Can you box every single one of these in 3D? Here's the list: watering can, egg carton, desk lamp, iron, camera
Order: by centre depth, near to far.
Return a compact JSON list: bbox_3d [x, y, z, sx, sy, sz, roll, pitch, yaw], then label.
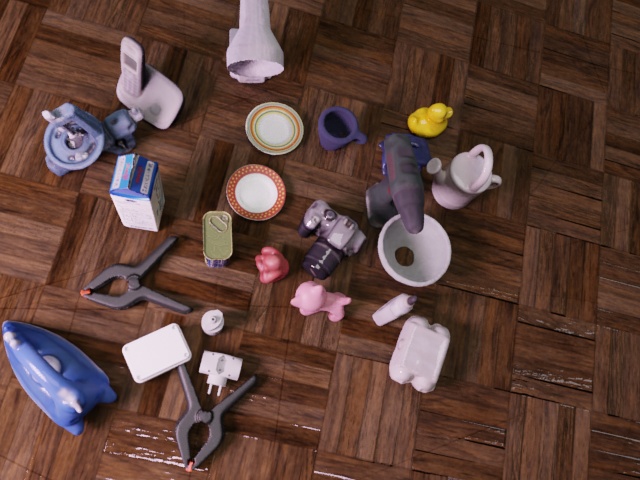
[{"bbox_3d":[-0.494,0.228,1.023,0.258,0.141,0.119,42,71,2],"label":"iron"},{"bbox_3d":[0.210,0.239,1.207,0.107,0.069,0.150,23,71,-4],"label":"egg carton"},{"bbox_3d":[0.011,0.004,1.216,0.143,0.100,0.137,36,70,0],"label":"camera"},{"bbox_3d":[-0.148,-0.427,1.247,0.118,0.213,0.203,-1,74,-12],"label":"desk lamp"},{"bbox_3d":[0.323,-0.144,1.276,0.173,0.194,0.101,-14,77,-15],"label":"watering can"}]

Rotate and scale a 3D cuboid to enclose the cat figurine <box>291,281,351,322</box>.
[{"bbox_3d":[0.002,0.120,1.172,0.128,0.117,0.067,9,72,-9],"label":"cat figurine"}]

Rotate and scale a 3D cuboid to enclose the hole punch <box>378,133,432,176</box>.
[{"bbox_3d":[0.197,-0.202,1.320,0.109,0.091,0.101,5,73,-10],"label":"hole punch"}]

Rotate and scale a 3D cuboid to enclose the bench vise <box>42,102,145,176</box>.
[{"bbox_3d":[-0.456,-0.228,1.121,0.121,0.219,0.208,40,70,2],"label":"bench vise"}]

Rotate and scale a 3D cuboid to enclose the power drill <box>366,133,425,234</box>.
[{"bbox_3d":[0.163,-0.098,1.221,0.076,0.208,0.229,-2,75,-12],"label":"power drill"}]

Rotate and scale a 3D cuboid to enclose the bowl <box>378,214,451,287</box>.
[{"bbox_3d":[0.199,0.026,1.264,0.167,0.074,0.167,3,74,-11],"label":"bowl"}]

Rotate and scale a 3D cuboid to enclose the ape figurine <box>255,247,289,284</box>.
[{"bbox_3d":[-0.099,0.051,1.184,0.076,0.092,0.078,22,71,-5],"label":"ape figurine"}]

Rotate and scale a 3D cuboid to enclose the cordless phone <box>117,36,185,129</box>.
[{"bbox_3d":[-0.354,-0.328,1.190,0.147,0.185,0.094,33,70,-1],"label":"cordless phone"}]

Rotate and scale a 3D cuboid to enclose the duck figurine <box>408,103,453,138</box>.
[{"bbox_3d":[0.266,-0.294,1.364,0.105,0.086,0.077,-10,76,-14],"label":"duck figurine"}]

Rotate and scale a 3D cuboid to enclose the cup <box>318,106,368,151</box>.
[{"bbox_3d":[0.046,-0.237,1.296,0.118,0.095,0.092,25,71,-4],"label":"cup"}]

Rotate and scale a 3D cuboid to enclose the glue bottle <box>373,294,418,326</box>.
[{"bbox_3d":[0.164,0.136,1.173,0.078,0.173,0.037,-34,83,-18],"label":"glue bottle"}]
